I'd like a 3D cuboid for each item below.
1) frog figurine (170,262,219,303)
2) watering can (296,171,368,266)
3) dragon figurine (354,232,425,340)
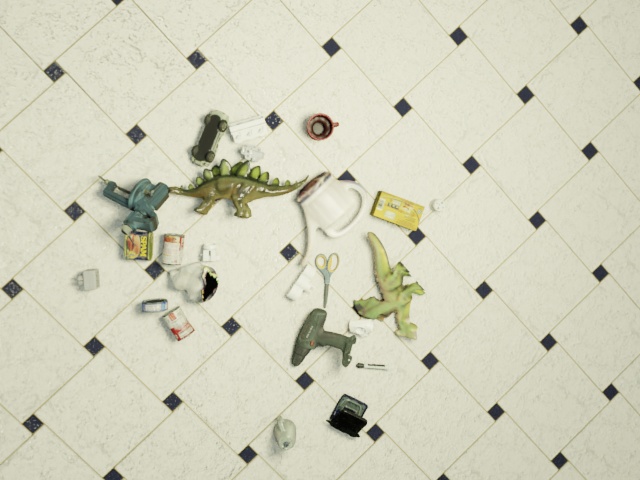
[{"bbox_3d":[-0.435,0.145,1.775,0.159,0.124,0.136,2,104,29],"label":"frog figurine"},{"bbox_3d":[0.005,-0.090,1.797,0.348,0.104,0.223,-43,96,-4],"label":"watering can"},{"bbox_3d":[0.229,0.188,1.843,0.242,0.123,0.409,-42,95,5],"label":"dragon figurine"}]
